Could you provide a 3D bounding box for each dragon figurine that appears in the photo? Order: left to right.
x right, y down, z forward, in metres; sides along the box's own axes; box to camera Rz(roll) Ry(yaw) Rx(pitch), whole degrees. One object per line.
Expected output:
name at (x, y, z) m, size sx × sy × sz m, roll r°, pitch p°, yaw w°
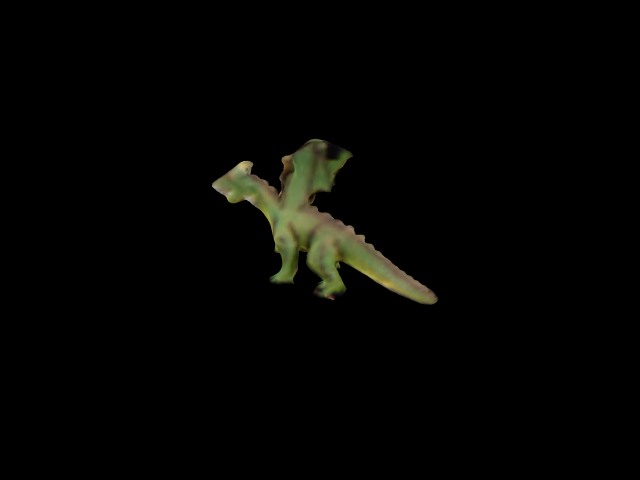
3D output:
dragon figurine at (0.003, -0.043, 0.850) m, size 0.411 × 0.238 × 0.124 m, roll 10°, pitch 25°, yaw 22°
